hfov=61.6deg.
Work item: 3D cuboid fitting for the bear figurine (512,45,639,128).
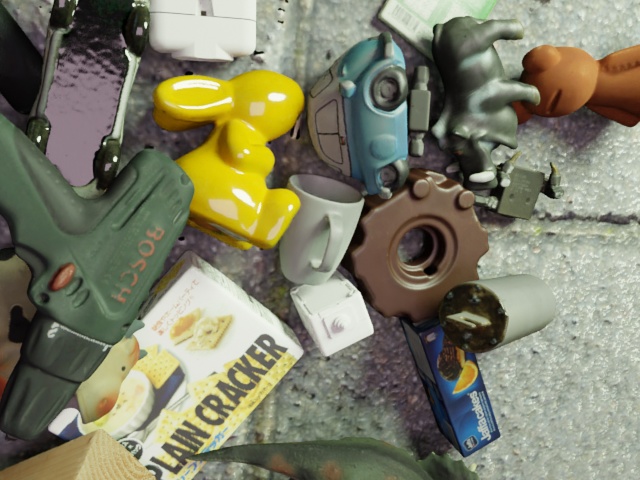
[{"bbox_3d":[0.319,-0.192,0.616,0.196,0.132,0.120,6,143,10],"label":"bear figurine"}]

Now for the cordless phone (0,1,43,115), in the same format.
[{"bbox_3d":[-0.256,-0.209,0.447,0.146,0.089,0.184,-33,123,-7],"label":"cordless phone"}]

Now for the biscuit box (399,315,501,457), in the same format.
[{"bbox_3d":[0.167,0.176,0.683,0.063,0.059,0.202,-26,111,-9],"label":"biscuit box"}]

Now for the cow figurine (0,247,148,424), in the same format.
[{"bbox_3d":[-0.241,0.081,0.475,0.127,0.195,0.085,-31,150,-33],"label":"cow figurine"}]

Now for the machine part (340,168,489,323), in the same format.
[{"bbox_3d":[0.110,0.009,0.622,0.179,0.056,0.179,-5,108,-15],"label":"machine part"}]

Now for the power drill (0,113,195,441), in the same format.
[{"bbox_3d":[-0.213,0.000,0.375,0.207,0.086,0.232,42,73,-20],"label":"power drill"}]

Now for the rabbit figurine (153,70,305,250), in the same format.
[{"bbox_3d":[-0.085,-0.092,0.519,0.162,0.122,0.173,30,81,-13],"label":"rabbit figurine"}]

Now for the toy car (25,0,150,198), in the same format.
[{"bbox_3d":[-0.195,-0.126,0.447,0.073,0.056,0.201,12,92,-27],"label":"toy car"}]

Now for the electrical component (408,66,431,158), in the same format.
[{"bbox_3d":[0.105,-0.135,0.577,0.021,0.063,0.094,3,94,6],"label":"electrical component"}]

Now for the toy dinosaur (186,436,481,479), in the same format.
[{"bbox_3d":[0.063,0.290,0.614,0.192,0.131,0.404,-44,122,10],"label":"toy dinosaur"}]

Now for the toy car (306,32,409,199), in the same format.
[{"bbox_3d":[0.037,-0.124,0.547,0.103,0.109,0.161,-1,118,6],"label":"toy car"}]

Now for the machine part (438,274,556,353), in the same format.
[{"bbox_3d":[0.209,0.080,0.619,0.243,0.079,0.079,-1,108,-50],"label":"machine part"}]

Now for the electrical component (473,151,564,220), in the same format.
[{"bbox_3d":[0.240,-0.064,0.648,0.102,0.045,0.078,16,98,-20],"label":"electrical component"}]

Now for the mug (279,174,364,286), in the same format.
[{"bbox_3d":[-0.001,-0.002,0.562,0.081,0.110,0.107,4,117,-23],"label":"mug"}]

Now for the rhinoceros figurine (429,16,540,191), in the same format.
[{"bbox_3d":[0.170,-0.144,0.579,0.112,0.073,0.190,-25,118,-12],"label":"rhinoceros figurine"}]
